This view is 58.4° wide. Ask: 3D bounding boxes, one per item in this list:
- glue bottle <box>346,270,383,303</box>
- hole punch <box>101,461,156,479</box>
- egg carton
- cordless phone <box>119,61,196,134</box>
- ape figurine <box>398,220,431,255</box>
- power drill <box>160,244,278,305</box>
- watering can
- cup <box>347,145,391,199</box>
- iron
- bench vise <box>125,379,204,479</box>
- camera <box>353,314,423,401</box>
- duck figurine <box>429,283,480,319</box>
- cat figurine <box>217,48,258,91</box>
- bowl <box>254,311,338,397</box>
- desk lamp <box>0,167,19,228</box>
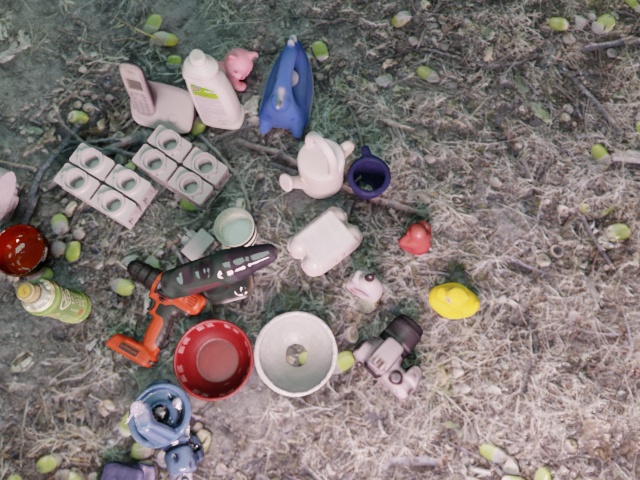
[{"bbox_3d":[0.093,0.087,1.149,0.078,0.173,0.037,26,77,6],"label":"glue bottle"},{"bbox_3d":[-0.376,0.481,1.086,0.101,0.091,0.109,6,76,1],"label":"hole punch"},{"bbox_3d":[0.011,0.004,1.222,0.150,0.069,0.107,-39,79,-9],"label":"egg carton"},{"bbox_3d":[-0.351,-0.313,1.238,0.147,0.185,0.094,10,76,2],"label":"cordless phone"},{"bbox_3d":[0.206,-0.008,1.216,0.078,0.092,0.076,-19,77,-5],"label":"ape figurine"},{"bbox_3d":[-0.188,0.069,1.132,0.229,0.208,0.075,-16,76,-4],"label":"power drill"},{"bbox_3d":[-0.002,-0.157,1.199,0.101,0.194,0.173,32,78,8],"label":"watering can"},{"bbox_3d":[0.102,-0.138,1.246,0.091,0.095,0.118,-7,76,-2],"label":"cup"},{"bbox_3d":[-0.072,-0.366,1.278,0.118,0.141,0.258,7,76,1],"label":"iron"},{"bbox_3d":[-0.276,0.351,1.054,0.121,0.220,0.207,-42,80,-10],"label":"bench vise"},{"bbox_3d":[0.157,0.227,1.152,0.143,0.101,0.137,41,79,9],"label":"camera"},{"bbox_3d":[0.283,0.122,1.187,0.104,0.086,0.077,14,76,3],"label":"duck figurine"},{"bbox_3d":[-0.204,-0.397,1.296,0.127,0.118,0.067,7,76,1],"label":"cat figurine"},{"bbox_3d":[-0.048,0.231,1.162,0.167,0.075,0.167,0,76,-1],"label":"bowl"},{"bbox_3d":[-0.706,-0.095,1.165,0.203,0.213,0.118,17,76,4],"label":"desk lamp"}]
